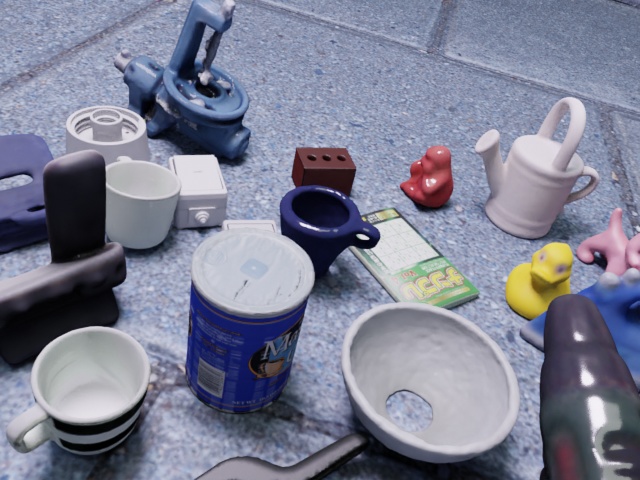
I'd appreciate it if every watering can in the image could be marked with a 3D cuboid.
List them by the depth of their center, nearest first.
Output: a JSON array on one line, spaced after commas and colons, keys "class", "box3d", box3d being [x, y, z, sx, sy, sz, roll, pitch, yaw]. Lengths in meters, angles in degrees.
[{"class": "watering can", "box3d": [0.304, -0.105, 0.796, 0.173, 0.194, 0.100, -3, 42, -19]}]

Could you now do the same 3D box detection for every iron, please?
[{"class": "iron", "box3d": [0.372, 0.084, 0.636, 0.258, 0.141, 0.118, 11, 40, -4]}]

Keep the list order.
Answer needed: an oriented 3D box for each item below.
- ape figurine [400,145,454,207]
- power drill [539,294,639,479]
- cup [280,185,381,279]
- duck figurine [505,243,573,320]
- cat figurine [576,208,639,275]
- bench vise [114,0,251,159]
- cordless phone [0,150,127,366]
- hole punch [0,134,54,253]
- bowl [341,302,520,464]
[{"class": "ape figurine", "box3d": [0.160, -0.096, 0.822, 0.076, 0.092, 0.078, 18, 40, 5]}, {"class": "power drill", "box3d": [0.165, 0.182, 0.407, 0.075, 0.208, 0.229, 10, 40, -5]}, {"class": "cup", "box3d": [0.006, 0.002, 0.659, 0.117, 0.095, 0.092, 19, 40, 6]}, {"class": "duck figurine", "box3d": [0.281, 0.040, 0.704, 0.077, 0.086, 0.105, 38, 45, 26]}, {"class": "cat figurine", "box3d": [0.417, 0.012, 0.752, 0.067, 0.118, 0.127, -3, 42, -19]}, {"class": "bench vise", "box3d": [-0.187, -0.227, 0.771, 0.207, 0.220, 0.121, 11, 40, -4]}, {"class": "cordless phone", "box3d": [-0.249, 0.007, 0.507, 0.094, 0.185, 0.148, 37, 45, 25]}, {"class": "hole punch", "box3d": [-0.333, -0.054, 0.626, 0.109, 0.091, 0.100, -24, 53, -37]}, {"class": "bowl", "box3d": [0.095, 0.142, 0.538, 0.167, 0.075, 0.167, 8, 40, -7]}]
